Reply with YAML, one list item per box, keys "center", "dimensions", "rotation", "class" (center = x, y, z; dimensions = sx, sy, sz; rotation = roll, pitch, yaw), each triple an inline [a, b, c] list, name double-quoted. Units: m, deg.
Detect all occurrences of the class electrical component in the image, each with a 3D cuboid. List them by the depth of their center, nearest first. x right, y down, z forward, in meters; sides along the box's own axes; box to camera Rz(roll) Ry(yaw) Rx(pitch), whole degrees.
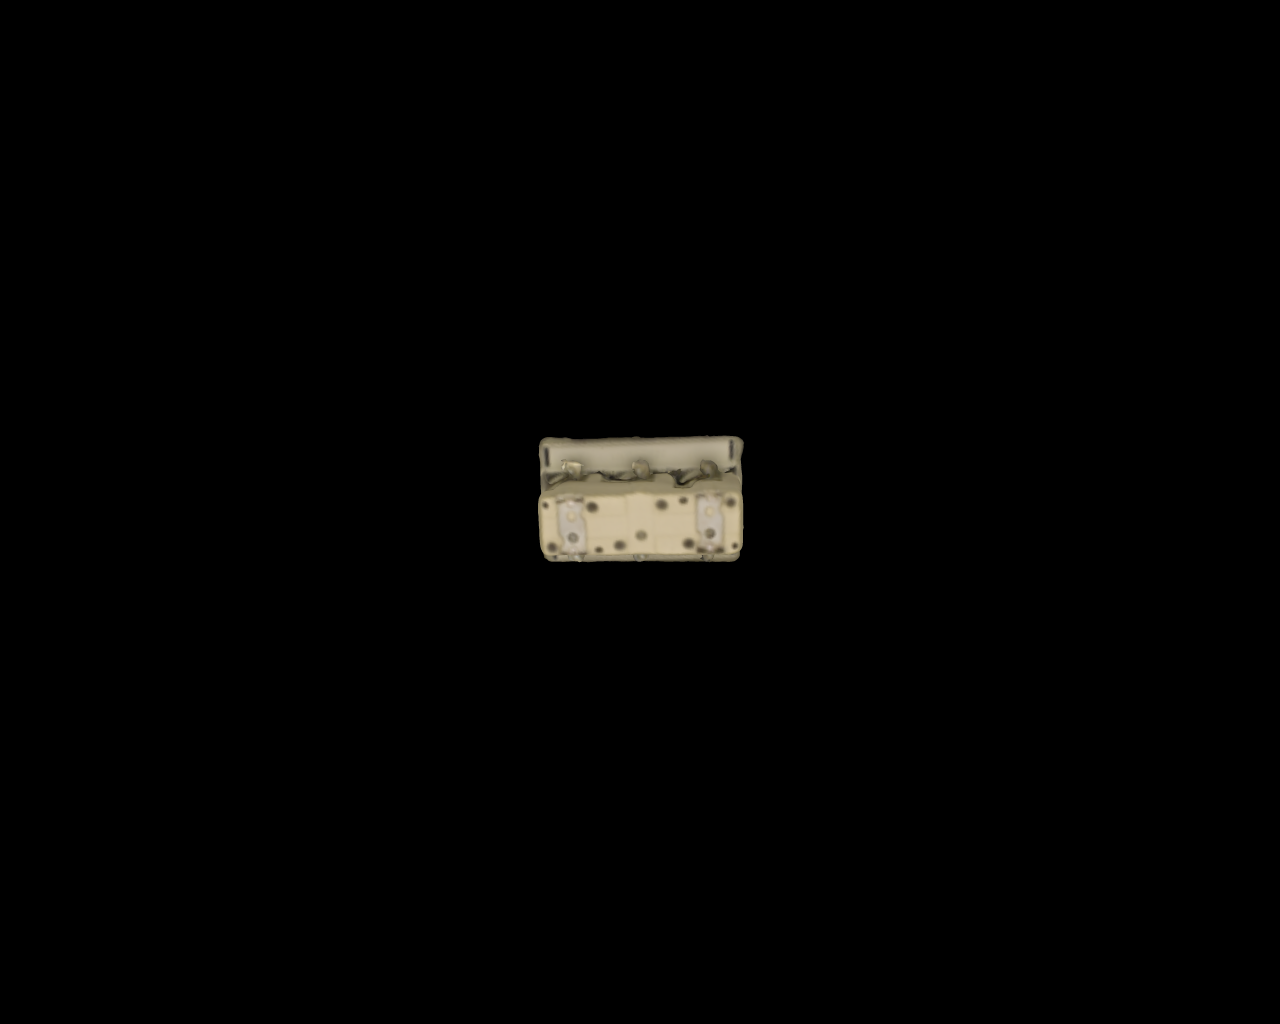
- center: [0.001, -0.003, 0.650]
  dimensions: [0.121, 0.078, 0.063]
  rotation: [0, 21, 0]
  class: "electrical component"
